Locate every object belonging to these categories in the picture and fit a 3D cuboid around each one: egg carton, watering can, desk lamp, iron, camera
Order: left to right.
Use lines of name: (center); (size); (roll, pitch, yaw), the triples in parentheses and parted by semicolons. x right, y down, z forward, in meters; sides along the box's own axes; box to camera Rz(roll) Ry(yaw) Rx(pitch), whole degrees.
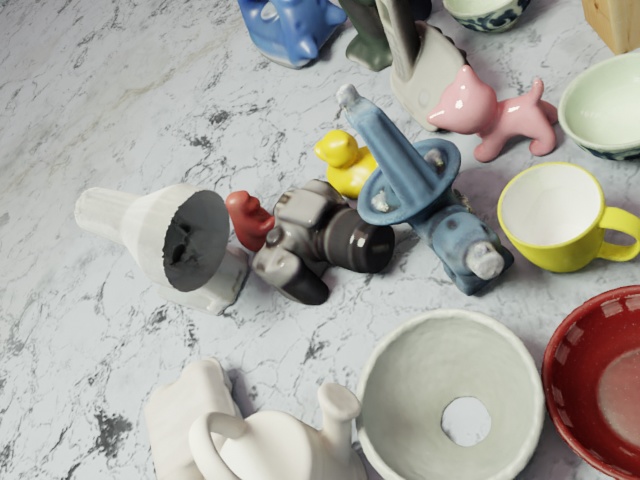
desk lamp: (-0.183, 0.011, 0.709); (0.202, 0.214, 0.118); (8, 65, 37)
egg carton: (-0.135, 0.211, 0.640); (0.107, 0.070, 0.150); (-38, 47, 6)
iron: (-0.081, -0.389, 0.966); (0.257, 0.142, 0.119); (29, 79, 42)
watering can: (-0.037, 0.195, 0.500); (0.100, 0.195, 0.173); (21, 73, 41)
camera: (0.006, 0.002, 0.668); (0.136, 0.101, 0.143); (18, 71, 40)

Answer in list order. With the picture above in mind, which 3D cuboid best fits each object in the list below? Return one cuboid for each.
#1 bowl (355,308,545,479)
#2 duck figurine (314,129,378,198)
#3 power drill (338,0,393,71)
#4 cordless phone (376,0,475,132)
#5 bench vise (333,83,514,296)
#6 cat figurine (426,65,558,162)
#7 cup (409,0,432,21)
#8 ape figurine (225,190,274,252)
bowl: (0.119, 0.150, 0.510); (0.167, 0.075, 0.167); (-17, 52, 23)
duck figurine: (0.039, -0.104, 0.730); (0.104, 0.086, 0.077); (14, 68, 39)
power drill: (0.036, -0.349, 0.815); (0.075, 0.209, 0.228); (-46, 46, -2)
cordless phone: (0.117, -0.235, 0.699); (0.094, 0.186, 0.147); (-37, 47, 7)
bench vise: (0.106, -0.057, 0.561); (0.206, 0.220, 0.121); (30, 79, 43)
cat figurine: (0.190, -0.146, 0.637); (0.127, 0.118, 0.067); (-7, 57, 30)
cup: (0.124, -0.377, 0.855); (0.091, 0.095, 0.117); (-26, 49, 17)
ape figurine: (-0.089, -0.032, 0.761); (0.076, 0.092, 0.077); (-39, 47, 5)
